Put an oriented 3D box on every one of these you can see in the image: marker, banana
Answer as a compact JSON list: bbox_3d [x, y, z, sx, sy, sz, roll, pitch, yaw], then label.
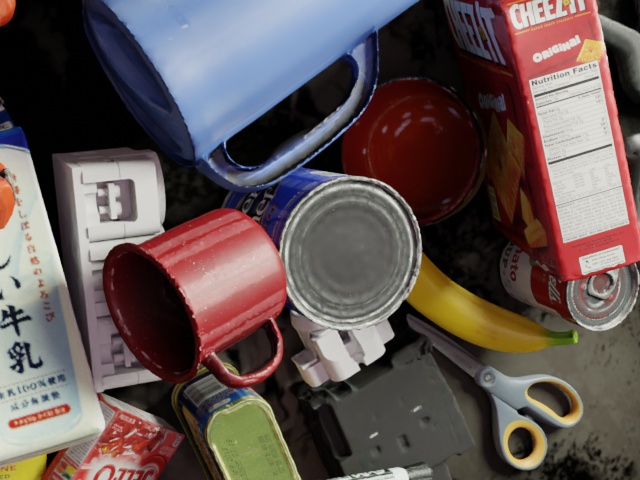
[{"bbox_3d":[0.037,0.183,0.800,0.120,0.020,0.020,-1,101,-36],"label":"marker"},{"bbox_3d":[0.111,0.045,0.858,0.197,0.037,0.070,28,132,-19],"label":"banana"}]

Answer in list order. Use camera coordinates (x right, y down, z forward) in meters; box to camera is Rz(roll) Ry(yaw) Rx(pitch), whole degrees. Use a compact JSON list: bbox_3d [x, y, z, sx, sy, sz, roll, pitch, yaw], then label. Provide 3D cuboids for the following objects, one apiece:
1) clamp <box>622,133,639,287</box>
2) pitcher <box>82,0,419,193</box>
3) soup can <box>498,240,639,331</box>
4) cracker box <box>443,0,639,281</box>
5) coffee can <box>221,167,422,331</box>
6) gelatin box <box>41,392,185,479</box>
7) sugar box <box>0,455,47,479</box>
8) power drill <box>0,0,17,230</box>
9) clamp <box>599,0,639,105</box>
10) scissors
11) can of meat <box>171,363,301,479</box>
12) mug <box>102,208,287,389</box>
[{"bbox_3d":[0.237,-0.047,0.873,0.036,0.164,0.210,-17,131,6],"label":"clamp"},{"bbox_3d":[-0.025,-0.156,0.727,0.242,0.145,0.149,-35,138,-16],"label":"pitcher"},{"bbox_3d":[0.199,0.029,0.866,0.068,0.102,0.068,-4,102,-22],"label":"soup can"},{"bbox_3d":[0.157,-0.094,0.788,0.072,0.164,0.213,-18,108,-3],"label":"cracker box"},{"bbox_3d":[-0.005,0.001,0.754,0.102,0.140,0.103,-3,98,-22],"label":"coffee can"},{"bbox_3d":[-0.147,0.157,0.769,0.073,0.030,0.089,-57,147,-5],"label":"gelatin box"},{"bbox_3d":[-0.238,0.142,0.742,0.093,0.048,0.176,-1,102,-22],"label":"sugar box"},{"bbox_3d":[-0.265,-0.087,0.633,0.184,0.057,0.188,-11,69,-15],"label":"power drill"},{"bbox_3d":[0.277,-0.179,0.893,0.120,0.039,0.171,-48,119,-1],"label":"clamp"},{"bbox_3d":[0.139,0.136,0.910,0.201,0.016,0.096,21,92,-24],"label":"scissors"},{"bbox_3d":[-0.061,0.151,0.795,0.057,0.084,0.102,-27,108,-16],"label":"can of meat"},{"bbox_3d":[-0.068,0.039,0.662,0.081,0.093,0.117,-28,71,-38],"label":"mug"}]
